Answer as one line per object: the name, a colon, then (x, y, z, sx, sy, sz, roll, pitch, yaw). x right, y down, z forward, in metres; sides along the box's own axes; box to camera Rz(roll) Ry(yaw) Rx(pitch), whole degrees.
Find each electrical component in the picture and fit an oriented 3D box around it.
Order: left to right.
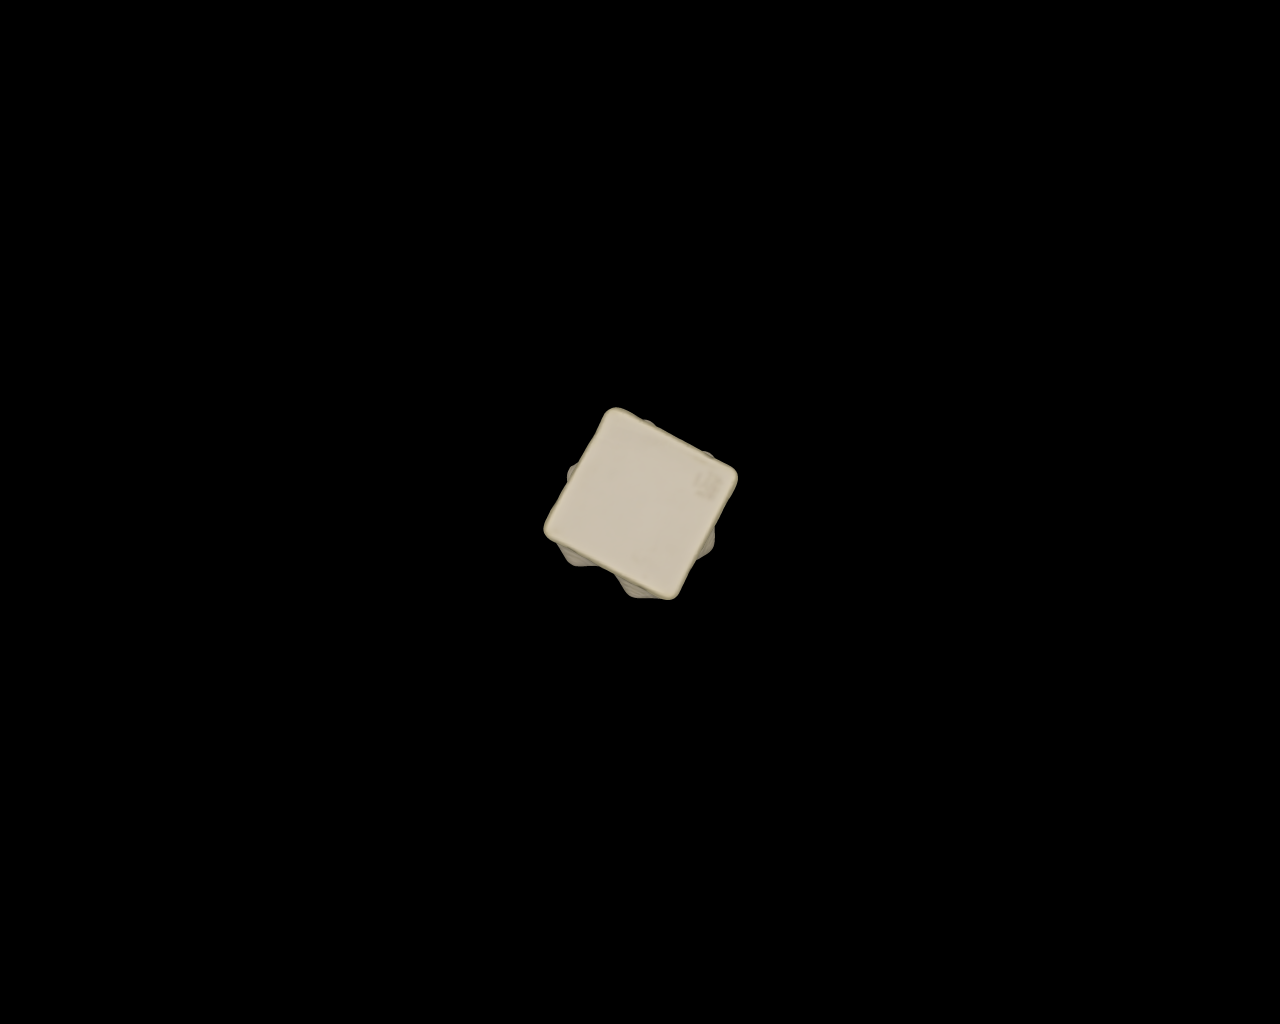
electrical component: (0.001, -0.003, 0.650, 0.100, 0.100, 0.048, 28, -7, 4)
